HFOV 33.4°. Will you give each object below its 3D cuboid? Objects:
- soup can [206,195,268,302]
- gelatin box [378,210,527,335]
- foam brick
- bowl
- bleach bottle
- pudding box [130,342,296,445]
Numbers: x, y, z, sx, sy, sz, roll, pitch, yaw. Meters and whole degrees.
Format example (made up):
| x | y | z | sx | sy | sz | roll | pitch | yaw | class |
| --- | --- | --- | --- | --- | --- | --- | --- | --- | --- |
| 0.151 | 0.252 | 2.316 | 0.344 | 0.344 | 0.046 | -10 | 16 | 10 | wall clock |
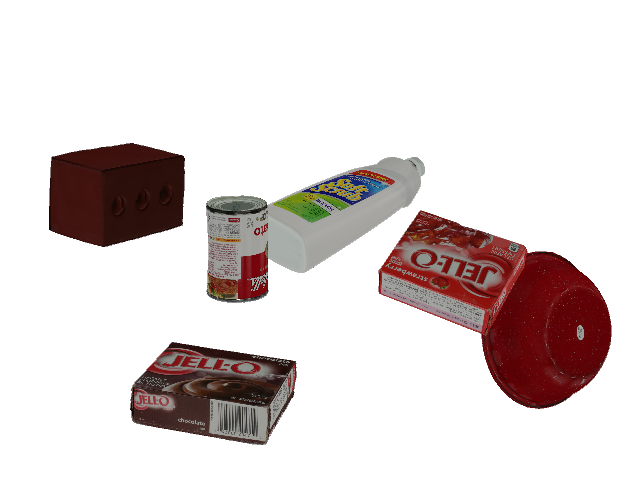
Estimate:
| x | y | z | sx | sy | sz | roll | pitch | yaw | class |
| --- | --- | --- | --- | --- | --- | --- | --- | --- | --- |
| -0.090 | 0.008 | 1.157 | 0.068 | 0.102 | 0.068 | 1 | 17 | 0 | soup can |
| 0.097 | 0.022 | 0.787 | 0.089 | 0.030 | 0.073 | 20 | 49 | 20 | gelatin box |
| -0.137 | -0.033 | 0.724 | 0.051 | 0.053 | 0.078 | 17 | 22 | 33 | foam brick |
| 0.240 | 0.091 | 1.072 | 0.161 | 0.162 | 0.055 | 0 | -1 | -32 | bowl |
| 0.034 | -0.049 | 1.338 | 0.103 | 0.068 | 0.250 | 28 | 44 | 35 | bleach bottle |
| -0.084 | 0.121 | 0.858 | 0.113 | 0.039 | 0.090 | 9 | 20 | 10 | pudding box |
